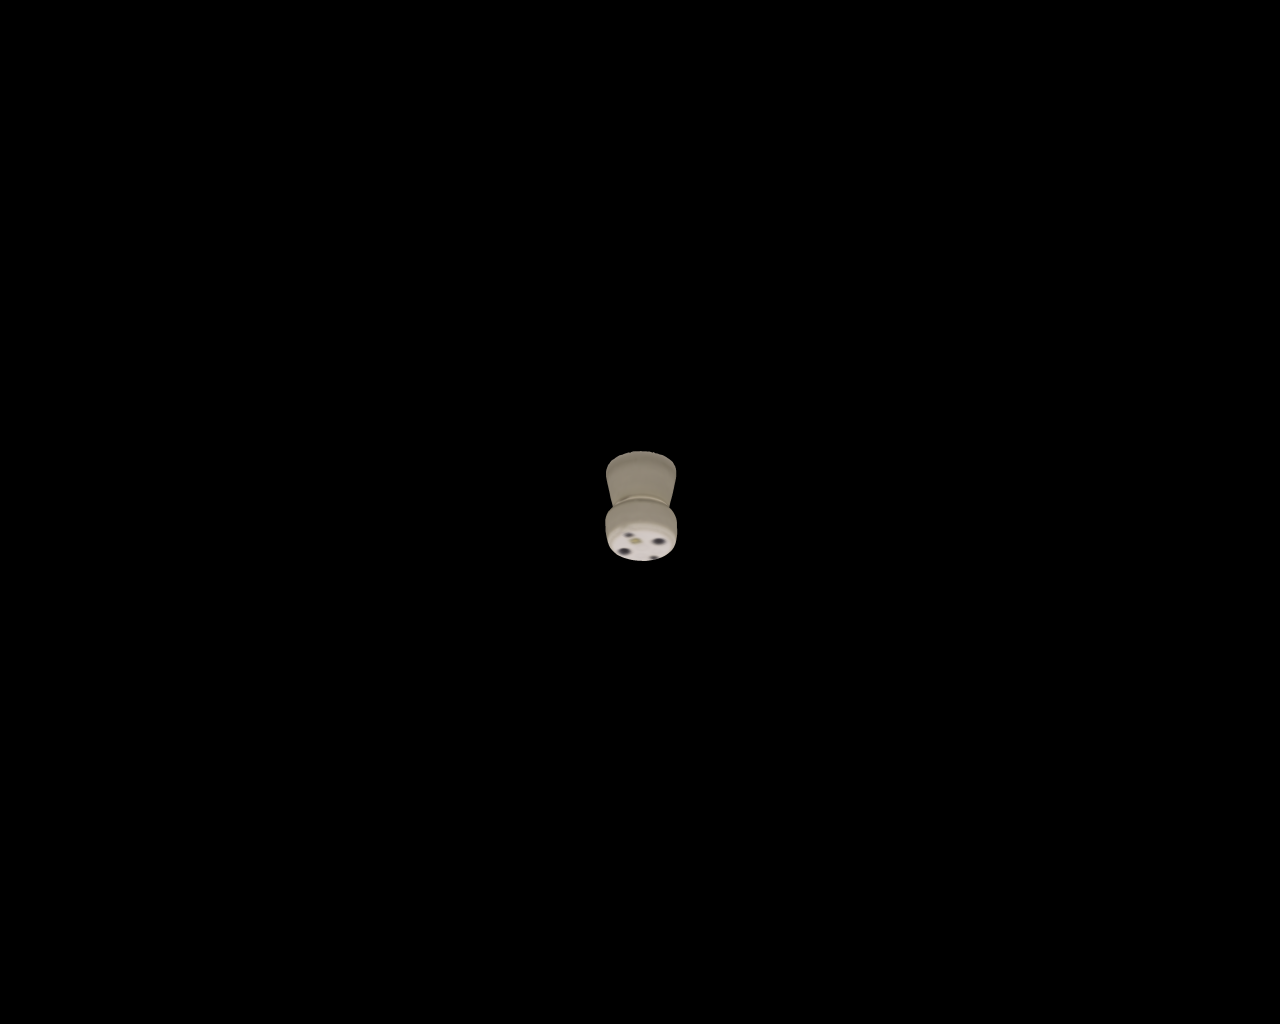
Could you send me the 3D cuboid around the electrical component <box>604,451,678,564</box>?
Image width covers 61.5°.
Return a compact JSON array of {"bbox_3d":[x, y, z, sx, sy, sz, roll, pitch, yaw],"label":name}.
[{"bbox_3d":[0.001,-0.003,0.650,0.045,0.055,0.044,0,-32,0],"label":"electrical component"}]
